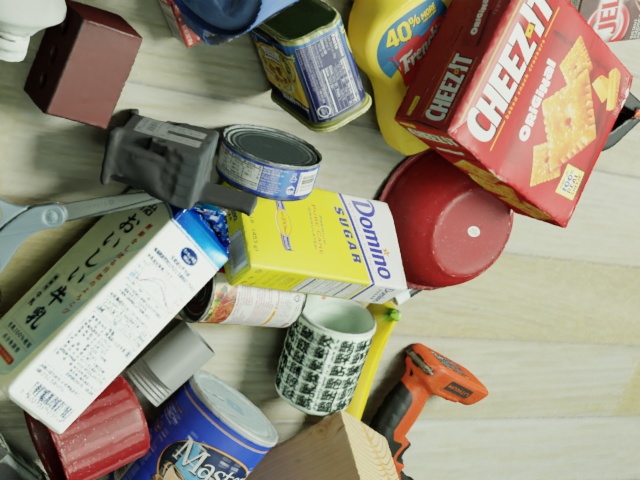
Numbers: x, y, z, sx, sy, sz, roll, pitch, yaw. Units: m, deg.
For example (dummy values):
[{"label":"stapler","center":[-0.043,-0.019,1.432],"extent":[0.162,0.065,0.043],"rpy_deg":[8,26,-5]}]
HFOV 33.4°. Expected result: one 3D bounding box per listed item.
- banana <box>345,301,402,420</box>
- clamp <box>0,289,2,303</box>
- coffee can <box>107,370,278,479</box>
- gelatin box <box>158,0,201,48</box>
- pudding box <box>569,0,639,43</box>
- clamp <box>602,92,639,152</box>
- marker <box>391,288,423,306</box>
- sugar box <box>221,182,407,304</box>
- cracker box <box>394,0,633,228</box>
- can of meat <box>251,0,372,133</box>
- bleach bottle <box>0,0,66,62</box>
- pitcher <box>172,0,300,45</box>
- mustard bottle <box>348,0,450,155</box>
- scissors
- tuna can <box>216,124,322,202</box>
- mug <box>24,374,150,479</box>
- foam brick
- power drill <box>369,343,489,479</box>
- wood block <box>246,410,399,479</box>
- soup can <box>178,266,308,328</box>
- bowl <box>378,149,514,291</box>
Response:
[{"label":"banana","center":[0.041,0.131,1.085],"extent":[0.037,0.069,0.198],"rpy_deg":[18,120,1]},{"label":"clamp","center":[-0.336,0.120,0.846],"extent":[0.164,0.036,0.210],"rpy_deg":[-11,126,-36]},{"label":"coffee can","center":[-0.122,0.208,0.998],"extent":[0.140,0.103,0.102],"rpy_deg":[-51,132,4]},{"label":"gelatin box","center":[-0.091,-0.203,0.811],"extent":[0.073,0.030,0.089],"rpy_deg":[-32,131,-13]},{"label":"pudding box","center":[0.276,-0.245,1.020],"extent":[0.089,0.039,0.113],"rpy_deg":[-11,123,-27]},{"label":"clamp","center":[0.260,-0.115,1.091],"extent":[0.171,0.039,0.120],"rpy_deg":[-1,118,-29]},{"label":"marker","center":[0.125,0.030,1.106],"extent":[0.121,0.020,0.020],"rpy_deg":[-31,130,-15]},{"label":"sugar box","center":[-0.006,0.001,0.950],"extent":[0.175,0.093,0.048],"rpy_deg":[7,151,-35]},{"label":"cracker box","center":[0.181,-0.127,0.946],"extent":[0.213,0.072,0.164],"rpy_deg":[30,84,-46]},{"label":"can of meat","center":[-0.012,-0.146,0.852],"extent":[0.057,0.102,0.084],"rpy_deg":[-31,128,-13]},{"label":"bleach bottle","center":[-0.172,-0.239,0.716],"extent":[0.102,0.068,0.251],"rpy_deg":[7,116,-36]},{"label":"pitcher","center":[-0.003,-0.243,0.763],"extent":[0.242,0.149,0.145],"rpy_deg":[-34,113,-31]},{"label":"mustard bottle","center":[0.074,-0.171,0.921],"extent":[0.096,0.058,0.191],"rpy_deg":[-36,131,-12]},{"label":"scissors","center":[-0.216,-0.001,0.825],"extent":[0.201,0.016,0.096],"rpy_deg":[5,103,-17]},{"label":"tuna can","center":[-0.043,-0.065,0.891],"extent":[0.085,0.086,0.034],"rpy_deg":[1,118,-34]},{"label":"mug","center":[-0.205,0.154,0.929],"extent":[0.081,0.093,0.117],"rpy_deg":[-22,92,-27]},{"label":"foam brick","center":[-0.174,-0.130,0.786],"extent":[0.051,0.053,0.078],"rpy_deg":[14,109,-38]},{"label":"power drill","center":[0.100,0.217,1.180],"extent":[0.184,0.057,0.188],"rpy_deg":[32,98,-41]},{"label":"wood block","center":[-0.030,0.265,1.052],"extent":[0.206,0.091,0.090],"rpy_deg":[-32,138,18]},{"label":"soup can","center":[-0.070,0.043,0.953],"extent":[0.102,0.069,0.068],"rpy_deg":[7,114,-37]},{"label":"bowl","center":[0.134,-0.016,1.045],"extent":[0.161,0.055,0.162],"rpy_deg":[-11,115,-25]}]
